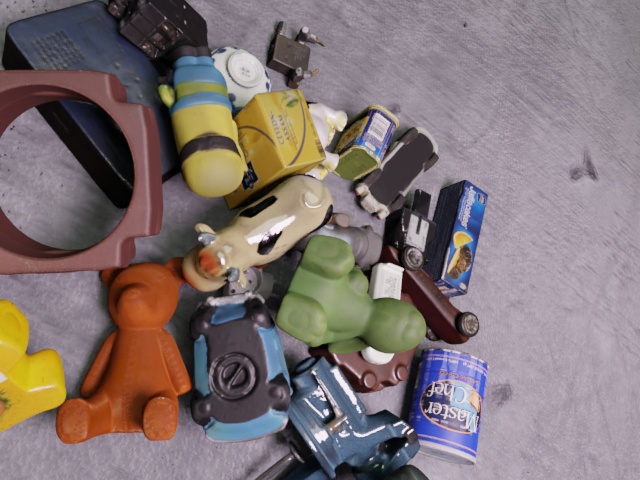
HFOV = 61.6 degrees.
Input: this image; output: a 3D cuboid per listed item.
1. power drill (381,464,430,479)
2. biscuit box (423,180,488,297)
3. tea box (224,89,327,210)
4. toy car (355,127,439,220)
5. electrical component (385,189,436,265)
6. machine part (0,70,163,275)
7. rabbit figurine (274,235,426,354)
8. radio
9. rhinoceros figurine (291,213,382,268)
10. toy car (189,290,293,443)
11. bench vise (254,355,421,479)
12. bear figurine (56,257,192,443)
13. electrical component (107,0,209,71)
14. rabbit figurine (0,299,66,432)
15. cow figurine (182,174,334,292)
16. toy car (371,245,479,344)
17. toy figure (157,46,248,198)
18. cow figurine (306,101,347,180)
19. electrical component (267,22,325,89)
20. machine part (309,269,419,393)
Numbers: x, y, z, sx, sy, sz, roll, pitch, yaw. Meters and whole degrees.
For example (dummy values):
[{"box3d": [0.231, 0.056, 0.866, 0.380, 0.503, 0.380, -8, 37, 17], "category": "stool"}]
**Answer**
[{"box3d": [0.068, 0.372, 0.623, 0.232, 0.086, 0.207, -48, 118, 2], "category": "power drill"}, {"box3d": [0.226, -0.004, 0.907, 0.059, 0.063, 0.202, 31, 63, -22], "category": "biscuit box"}, {"box3d": [-0.075, -0.112, 0.693, 0.068, 0.170, 0.098, -18, 85, -35], "category": "tea box"}, {"box3d": [0.129, -0.113, 0.885, 0.073, 0.056, 0.202, 47, 60, -10], "category": "toy car"}, {"box3d": [0.146, -0.022, 0.873, 0.075, 0.048, 0.119, 21, 66, -25], "category": "electrical component"}, {"box3d": [-0.272, -0.068, 0.560, 0.201, 0.087, 0.201, -3, 96, -7], "category": "machine part"}, {"box3d": [0.037, 0.095, 0.648, 0.170, 0.159, 0.121, 23, 66, 1], "category": "rabbit figurine"}, {"box3d": [-0.258, -0.167, 0.659, 0.131, 0.073, 0.229, -42, 100, -34], "category": "radio"}, {"box3d": [-0.002, -0.002, 0.748, 0.190, 0.112, 0.073, 12, 85, -15], "category": "rhinoceros figurine"}, {"box3d": [-0.093, 0.144, 0.621, 0.109, 0.103, 0.161, -11, 79, -5], "category": "toy car"}, {"box3d": [-0.006, 0.273, 0.661, 0.241, 0.129, 0.223, -34, 105, -13], "category": "bench vise"}, {"box3d": [-0.198, 0.108, 0.582, 0.120, 0.132, 0.195, 3, 80, -5], "category": "bear figurine"}, {"box3d": [-0.204, -0.282, 0.682, 0.134, 0.058, 0.115, 35, 28, -45], "category": "electrical component"}, {"box3d": [-0.338, 0.103, 0.504, 0.162, 0.121, 0.173, -34, 53, -6], "category": "rabbit figurine"}, {"box3d": [-0.070, -0.006, 0.621, 0.195, 0.127, 0.085, -34, 88, -9], "category": "cow figurine"}, {"box3d": [0.162, 0.081, 0.828, 0.202, 0.089, 0.053, 49, 60, -9], "category": "toy car"}, {"box3d": [-0.139, -0.137, 0.625, 0.082, 0.089, 0.180, -10, 86, 3], "category": "toy figure"}, {"box3d": [-0.024, -0.128, 0.789, 0.098, 0.068, 0.167, 22, 62, -18], "category": "cow figurine"}, {"box3d": [-0.038, -0.290, 0.841, 0.078, 0.045, 0.102, 24, 65, -25], "category": "electrical component"}, {"box3d": [0.067, 0.128, 0.777, 0.179, 0.056, 0.179, 10, 70, -28], "category": "machine part"}]
